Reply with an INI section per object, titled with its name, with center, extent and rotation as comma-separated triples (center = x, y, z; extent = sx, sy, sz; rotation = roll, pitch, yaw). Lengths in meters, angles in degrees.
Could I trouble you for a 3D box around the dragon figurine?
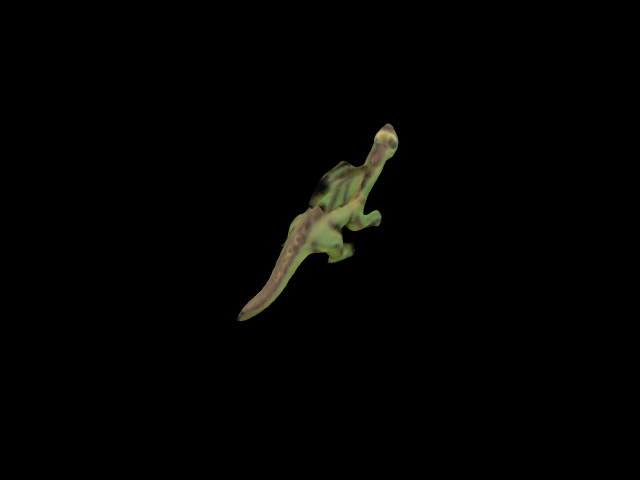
[dragon figurine]
center = 0.003, -0.043, 0.850
extent = 0.123, 0.416, 0.238
rotation = 36, -23, 17
